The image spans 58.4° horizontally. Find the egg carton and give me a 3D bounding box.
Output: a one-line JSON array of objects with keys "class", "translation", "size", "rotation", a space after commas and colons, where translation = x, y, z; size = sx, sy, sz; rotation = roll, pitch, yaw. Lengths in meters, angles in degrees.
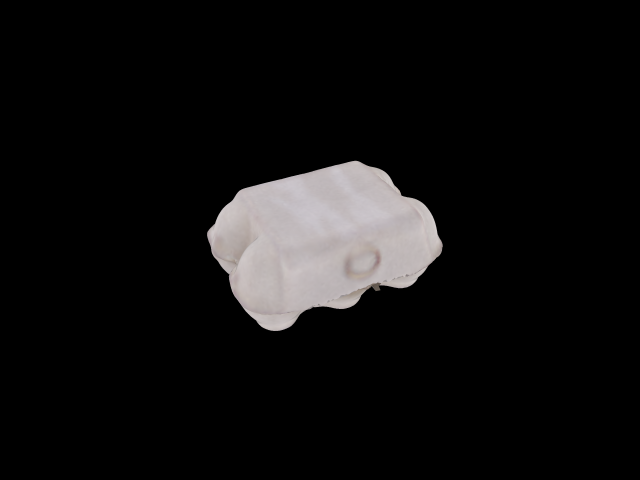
[{"class": "egg carton", "translation": [0.004, 0.001, 0.400], "size": [0.150, 0.069, 0.107], "rotation": [-17, 40, -22]}]
